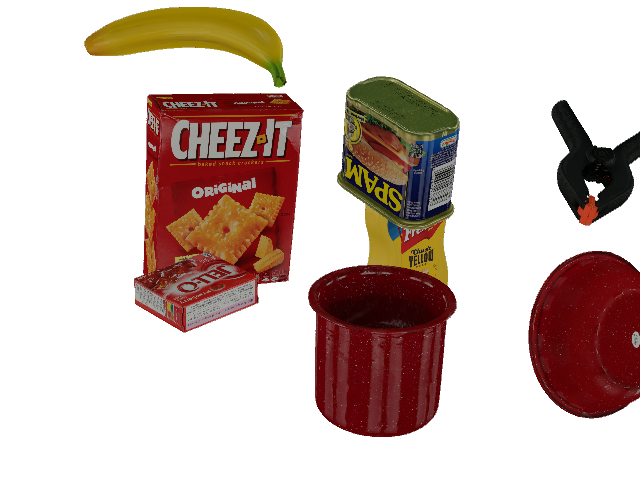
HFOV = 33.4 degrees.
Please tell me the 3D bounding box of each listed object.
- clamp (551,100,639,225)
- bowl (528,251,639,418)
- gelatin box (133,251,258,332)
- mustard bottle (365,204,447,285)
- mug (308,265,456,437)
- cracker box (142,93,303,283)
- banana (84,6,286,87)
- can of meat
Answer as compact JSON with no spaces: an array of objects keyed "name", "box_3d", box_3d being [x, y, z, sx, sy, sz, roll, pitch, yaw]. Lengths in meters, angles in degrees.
[{"name":"clamp","box_3d":[0.287,-0.088,1.138,0.120,0.039,0.171,18,47,19]},{"name":"bowl","box_3d":[0.277,0.091,1.004,0.161,0.162,0.055,0,0,-27]},{"name":"gelatin box","box_3d":[-0.111,0.044,0.961,0.089,0.030,0.073,-21,33,-39]},{"name":"mustard bottle","box_3d":[0.091,-0.021,1.113,0.096,0.192,0.058,-15,26,-30]},{"name":"mug","box_3d":[0.042,0.067,0.694,0.093,0.081,0.117,10,25,19]},{"name":"cracker box","box_3d":[-0.111,-0.053,1.197,0.164,0.214,0.072,-4,25,-22]},{"name":"banana","box_3d":[-0.113,-0.182,0.957,0.198,0.037,0.069,11,46,18]},{"name":"can of meat","box_3d":[0.061,-0.071,0.838,0.057,0.084,0.102,-23,43,-31]}]
